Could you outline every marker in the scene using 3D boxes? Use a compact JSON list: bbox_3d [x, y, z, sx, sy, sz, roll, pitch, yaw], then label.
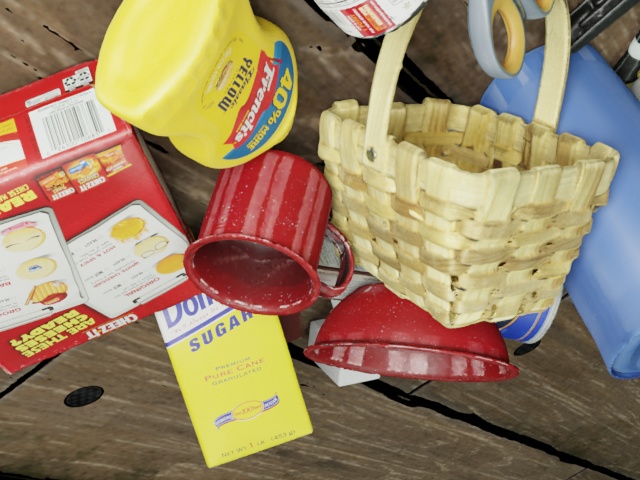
[{"bbox_3d":[0.262,-0.168,0.829,0.020,0.020,0.121,-10,147,-26],"label":"marker"}]

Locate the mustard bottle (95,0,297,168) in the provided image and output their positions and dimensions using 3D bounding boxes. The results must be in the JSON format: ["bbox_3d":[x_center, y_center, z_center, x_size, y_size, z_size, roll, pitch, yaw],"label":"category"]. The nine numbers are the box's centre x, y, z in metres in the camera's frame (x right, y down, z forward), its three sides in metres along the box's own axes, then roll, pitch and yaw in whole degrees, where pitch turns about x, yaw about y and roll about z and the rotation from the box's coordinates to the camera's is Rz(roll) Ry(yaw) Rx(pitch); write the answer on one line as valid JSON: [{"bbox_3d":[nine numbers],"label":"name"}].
[{"bbox_3d":[-0.058,-0.093,0.640,0.096,0.058,0.191,-62,161,-1],"label":"mustard bottle"}]

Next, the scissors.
[{"bbox_3d":[0.079,-0.155,0.585,0.016,0.096,0.201,7,172,38],"label":"scissors"}]

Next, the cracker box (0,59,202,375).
[{"bbox_3d":[-0.177,-0.008,0.700,0.164,0.072,0.213,-22,152,-3],"label":"cracker box"}]

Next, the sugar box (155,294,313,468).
[{"bbox_3d":[-0.073,0.085,0.849,0.093,0.048,0.176,-19,111,-6],"label":"sugar box"}]

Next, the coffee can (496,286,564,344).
[{"bbox_3d":[0.120,0.025,0.898,0.140,0.103,0.103,11,140,-11],"label":"coffee can"}]

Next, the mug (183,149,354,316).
[{"bbox_3d":[-0.027,-0.002,0.725,0.117,0.081,0.093,25,144,-16],"label":"mug"}]

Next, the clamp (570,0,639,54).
[{"bbox_3d":[0.249,-0.220,0.719,0.210,0.036,0.164,-24,148,-1],"label":"clamp"}]

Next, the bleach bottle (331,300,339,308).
[{"bbox_3d":[0.134,0.050,1.022,0.250,0.102,0.068,-12,165,-35],"label":"bleach bottle"}]

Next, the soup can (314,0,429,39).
[{"bbox_3d":[0.010,-0.161,0.560,0.069,0.068,0.102,-35,136,16],"label":"soup can"}]

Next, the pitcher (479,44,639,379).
[{"bbox_3d":[0.216,-0.023,0.798,0.144,0.243,0.149,7,138,-44],"label":"pitcher"}]

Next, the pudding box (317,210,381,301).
[{"bbox_3d":[-0.005,0.001,0.825,0.113,0.090,0.039,8,136,-45],"label":"pudding box"}]

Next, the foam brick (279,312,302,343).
[{"bbox_3d":[-0.049,0.056,0.920,0.053,0.051,0.078,-20,150,-12],"label":"foam brick"}]

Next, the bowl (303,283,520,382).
[{"bbox_3d":[0.070,0.068,0.801,0.162,0.055,0.162,6,166,1],"label":"bowl"}]
